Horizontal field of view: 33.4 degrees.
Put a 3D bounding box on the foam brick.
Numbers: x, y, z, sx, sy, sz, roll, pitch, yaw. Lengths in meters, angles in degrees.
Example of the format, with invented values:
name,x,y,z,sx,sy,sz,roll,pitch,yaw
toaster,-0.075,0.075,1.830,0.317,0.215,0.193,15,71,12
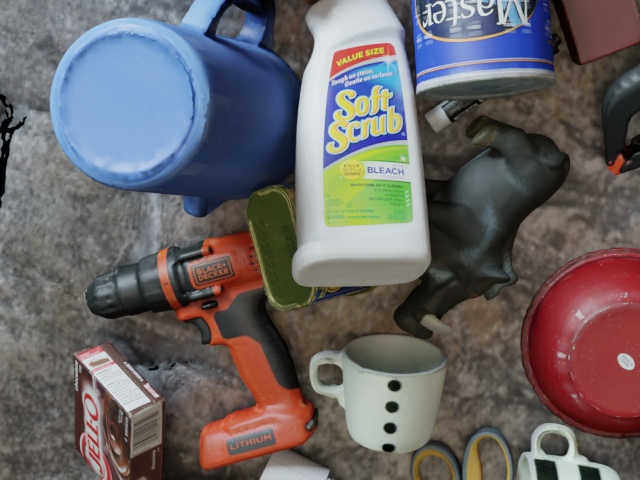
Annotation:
name,x,y,z,sx,sy,sz,roll,pitch,yaw
foam brick,0.209,-0.178,0.811,0.053,0.051,0.078,-18,97,9

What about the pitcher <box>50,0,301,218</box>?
name,x,y,z,sx,sy,sz,roll,pitch,yaw
pitcher,-0.093,-0.102,0.769,0.145,0.242,0.149,-24,89,12

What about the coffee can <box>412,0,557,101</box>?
name,x,y,z,sx,sy,sz,roll,pitch,yaw
coffee can,0.118,-0.180,0.787,0.103,0.102,0.140,-4,90,8

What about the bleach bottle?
name,x,y,z,sx,sy,sz,roll,pitch,yaw
bleach bottle,0.022,-0.093,0.802,0.102,0.068,0.251,-1,70,-10

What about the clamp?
name,x,y,z,sx,sy,sz,roll,pitch,yaw
clamp,0.256,-0.120,0.783,0.120,0.039,0.172,37,128,-7

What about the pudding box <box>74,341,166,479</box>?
name,x,y,z,sx,sy,sz,roll,pitch,yaw
pudding box,-0.168,0.155,0.888,0.090,0.039,0.113,37,131,36

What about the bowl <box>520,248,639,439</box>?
name,x,y,z,sx,sy,sz,roll,pitch,yaw
bowl,0.243,0.090,0.851,0.162,0.055,0.162,1,99,8

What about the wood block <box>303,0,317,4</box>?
name,x,y,z,sx,sy,sz,roll,pitch,yaw
wood block,-0.086,-0.263,0.818,0.206,0.090,0.090,24,102,3

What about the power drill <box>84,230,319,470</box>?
name,x,y,z,sx,sy,sz,roll,pitch,yaw
power drill,-0.090,0.093,0.896,0.184,0.057,0.187,-15,97,10

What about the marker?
name,x,y,z,sx,sy,sz,roll,pitch,yaw
marker,0.138,-0.126,0.847,0.121,0.020,0.020,-34,94,11

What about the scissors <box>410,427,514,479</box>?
name,x,y,z,sx,sy,sz,roll,pitch,yaw
scissors,0.119,0.255,0.911,0.096,0.016,0.202,8,99,12

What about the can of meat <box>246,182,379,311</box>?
name,x,y,z,sx,sy,sz,roll,pitch,yaw
can of meat,-0.006,0.001,0.841,0.058,0.083,0.102,-18,86,42
